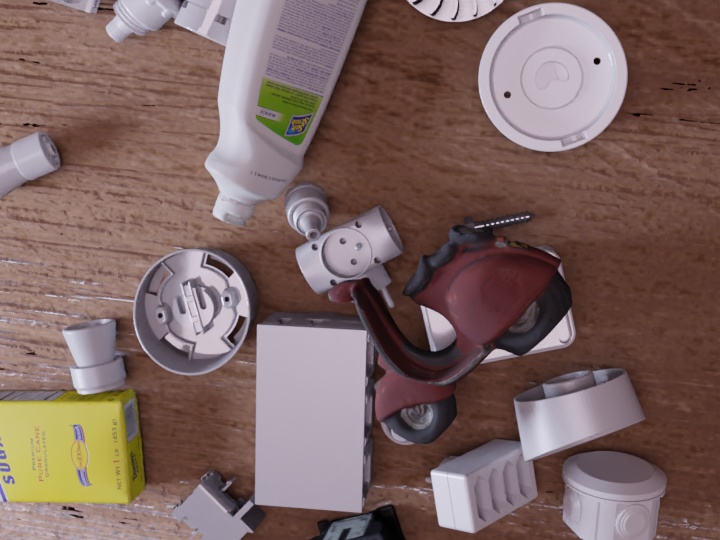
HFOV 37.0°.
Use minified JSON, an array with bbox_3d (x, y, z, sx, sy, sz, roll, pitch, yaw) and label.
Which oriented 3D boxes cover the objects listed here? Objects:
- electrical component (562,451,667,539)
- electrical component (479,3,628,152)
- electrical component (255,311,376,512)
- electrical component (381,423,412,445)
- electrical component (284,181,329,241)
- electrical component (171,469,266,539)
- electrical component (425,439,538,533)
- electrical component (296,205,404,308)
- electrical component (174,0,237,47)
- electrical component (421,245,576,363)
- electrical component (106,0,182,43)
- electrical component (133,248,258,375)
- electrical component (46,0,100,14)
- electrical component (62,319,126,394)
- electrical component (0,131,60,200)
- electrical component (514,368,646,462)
[{"bbox_3d":[0.200,0.179,0.851,0.080,0.080,0.051,4,104,8],"label":"electrical component"},{"bbox_3d":[0.145,-0.145,0.817,0.108,0.060,0.108,1,99,8],"label":"electrical component"},{"bbox_3d":[-0.036,0.114,0.883,0.089,0.061,0.150,3,99,8],"label":"electrical component"},{"bbox_3d":[0.038,0.121,0.873,0.043,0.062,0.043,1,99,8],"label":"electrical component"},{"bbox_3d":[-0.041,-0.044,0.858,0.035,0.061,0.035,-5,124,-8],"label":"electrical component"},{"bbox_3d":[-0.123,0.210,0.921,0.064,0.042,0.081,44,101,3],"label":"electrical component"},{"bbox_3d":[0.087,0.171,0.873,0.076,0.083,0.047,-2,101,47],"label":"electrical component"},{"bbox_3d":[0.000,0.000,0.869,0.077,0.044,0.079,-27,94,11],"label":"electrical component"},{"bbox_3d":[-0.112,-0.205,0.849,0.055,0.055,0.047,25,97,4],"label":"electrical component"},{"bbox_3d":[0.108,0.029,0.852,0.113,0.057,0.078,-12,97,10],"label":"electrical component"},{"bbox_3d":[-0.177,-0.209,0.863,0.062,0.048,0.048,-38,92,19],"label":"electrical component"},{"bbox_3d":[-0.133,0.031,0.883,0.099,0.064,0.099,1,99,8],"label":"electrical component"},{"bbox_3d":[-0.231,-0.273,0.846,0.063,0.079,0.121,27,103,33],"label":"electrical component"},{"bbox_3d":[-0.225,0.073,0.912,0.045,0.045,0.055,-8,98,9],"label":"electrical component"},{"bbox_3d":[-0.285,-0.089,0.899,0.065,0.044,0.044,-22,95,6],"label":"electrical component"},{"bbox_3d":[0.170,0.114,0.838,0.099,0.099,0.064,-16,90,10],"label":"electrical component"}]
